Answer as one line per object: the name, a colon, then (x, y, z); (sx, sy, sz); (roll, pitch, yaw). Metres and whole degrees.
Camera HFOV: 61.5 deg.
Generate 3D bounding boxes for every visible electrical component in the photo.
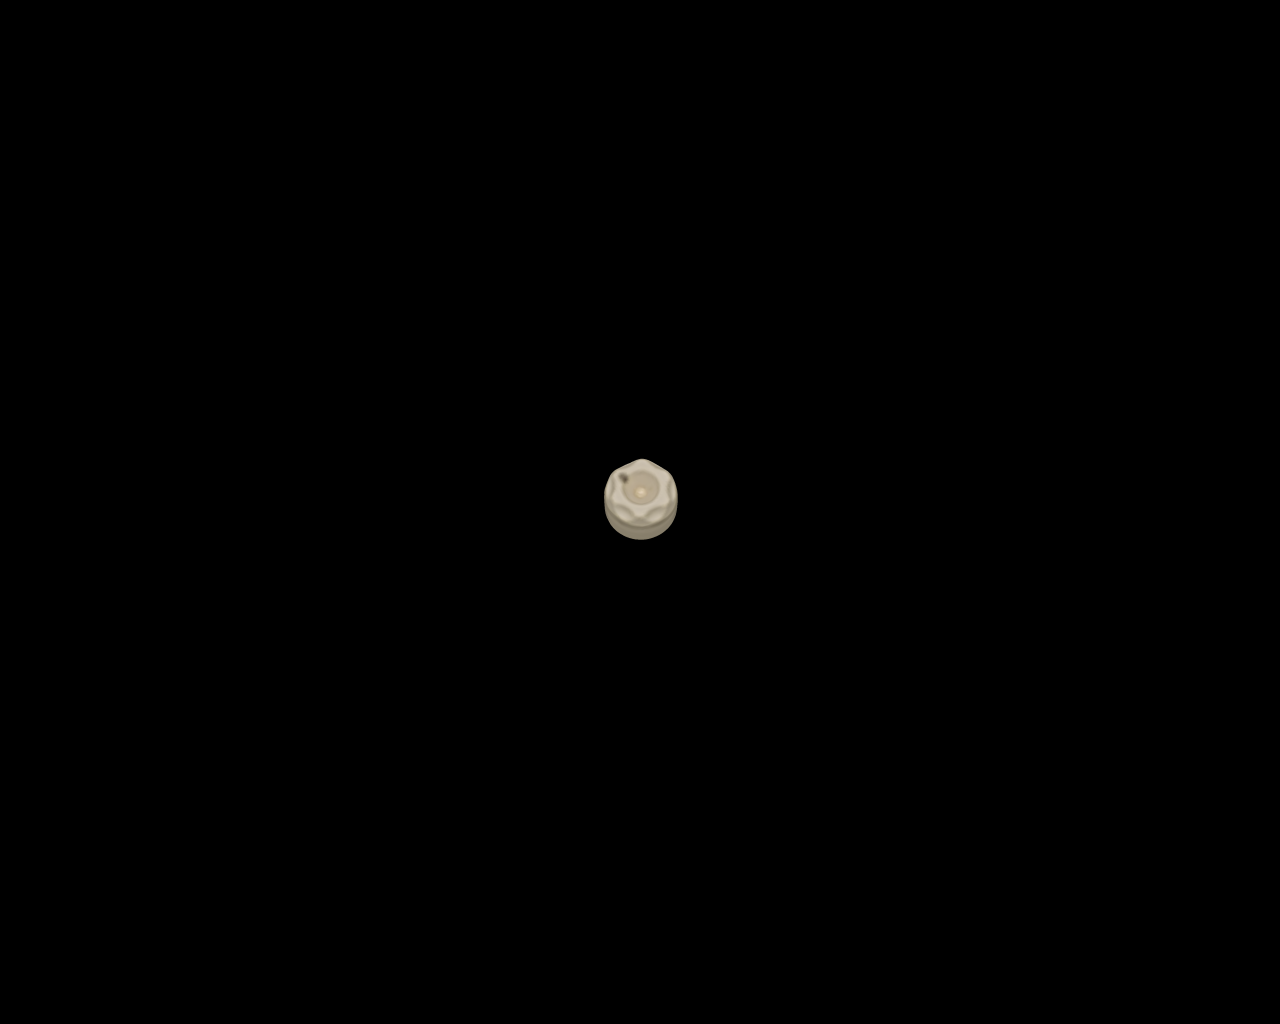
electrical component: (0.001, -0.003, 0.650); (0.043, 0.043, 0.062); (0, -24, 0)
